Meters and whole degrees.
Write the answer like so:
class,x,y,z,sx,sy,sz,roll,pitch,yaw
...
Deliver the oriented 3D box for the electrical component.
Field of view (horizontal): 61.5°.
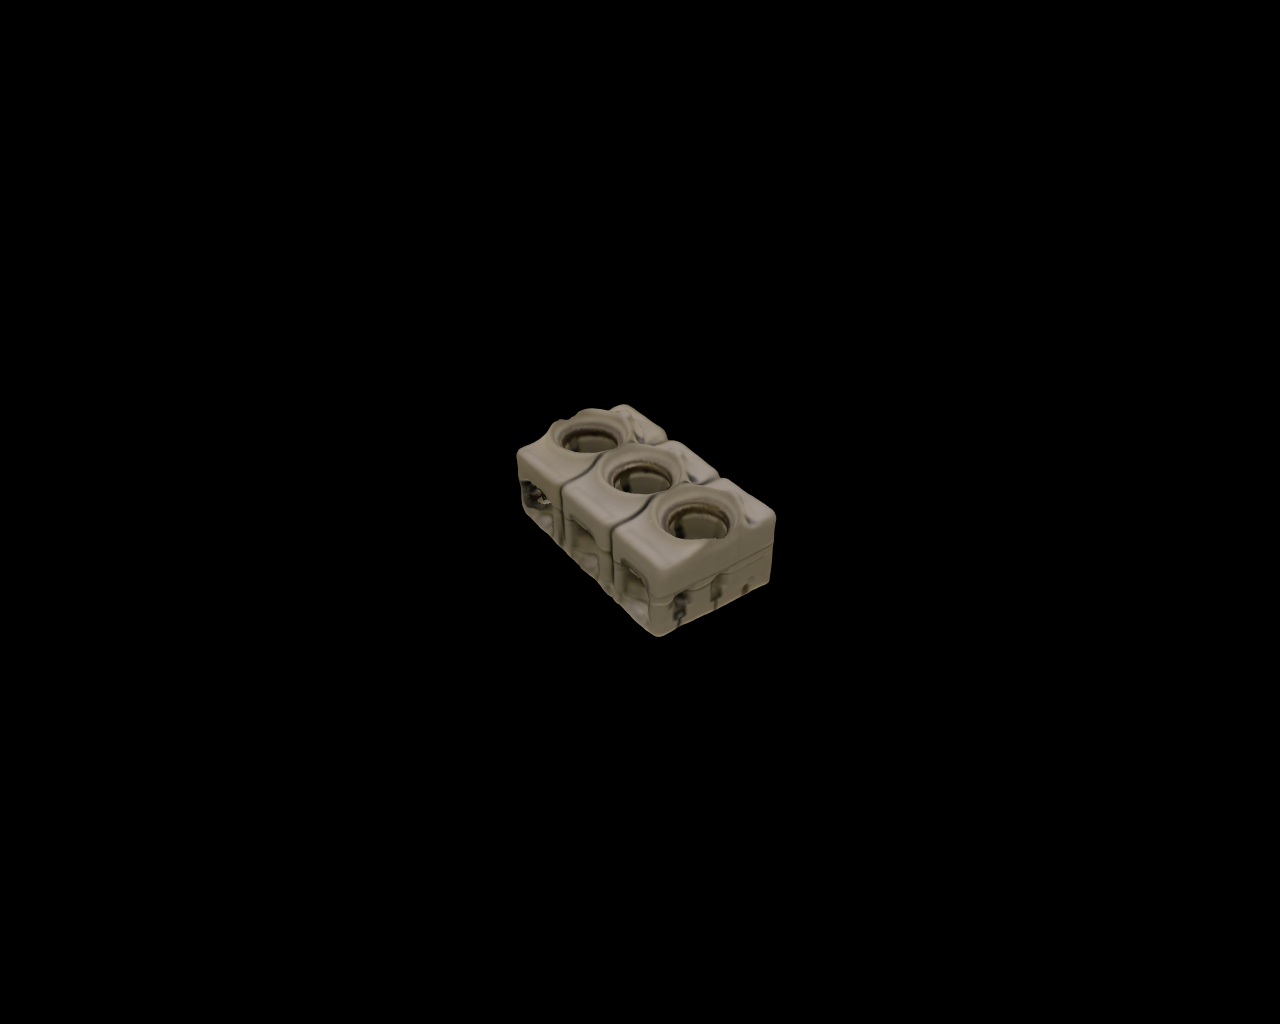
class,x,y,z,sx,sy,sz,roll,pitch,yaw
electrical component,0.001,-0.003,0.650,0.090,0.061,0.150,-25,45,-28
